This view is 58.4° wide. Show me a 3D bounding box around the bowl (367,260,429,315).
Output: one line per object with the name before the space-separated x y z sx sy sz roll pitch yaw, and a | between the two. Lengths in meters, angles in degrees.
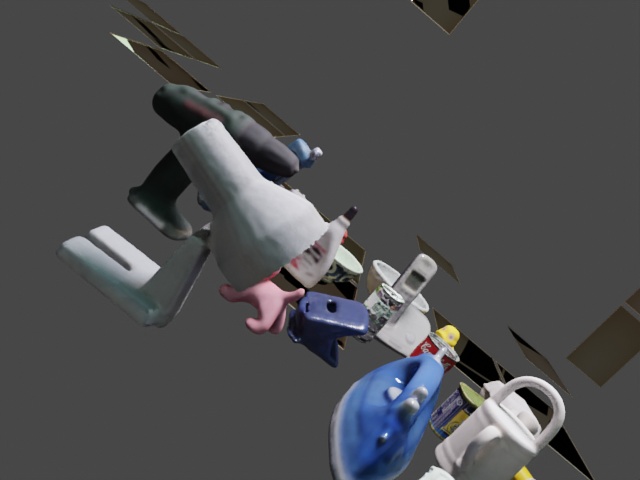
bowl | 0.163 0.126 1.300 0.168 0.074 0.167 38 13 -10

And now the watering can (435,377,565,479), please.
watering can | 0.270 0.280 0.837 0.101 0.194 0.173 43 13 12

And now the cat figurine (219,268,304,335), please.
cat figurine | -0.075 0.049 0.790 0.127 0.117 0.067 45 14 20

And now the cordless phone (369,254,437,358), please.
cordless phone | 0.179 0.127 1.100 0.148 0.185 0.094 35 14 -22

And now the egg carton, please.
egg carton | 0.388 0.361 1.180 0.107 0.069 0.150 38 13 -12

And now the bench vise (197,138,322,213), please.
bench vise | -0.108 -0.107 0.981 0.207 0.219 0.122 44 13 13

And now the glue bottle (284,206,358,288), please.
glue bottle | 0.010 0.004 1.053 0.078 0.173 0.037 42 13 6

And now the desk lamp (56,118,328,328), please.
desk lamp | -0.128 -0.007 0.612 0.203 0.213 0.118 40 13 -5

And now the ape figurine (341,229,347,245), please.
ape figurine | 0.024 0.006 1.267 0.078 0.092 0.076 23 22 -53

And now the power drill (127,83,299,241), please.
power drill | -0.170 -0.105 0.826 0.229 0.208 0.076 42 13 6

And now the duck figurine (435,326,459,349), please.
duck figurine | 0.270 0.226 1.250 0.105 0.086 0.077 27 19 -46

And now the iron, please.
iron | 0.100 0.208 0.711 0.118 0.141 0.259 43 13 10

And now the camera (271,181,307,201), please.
camera | -0.084 -0.058 1.153 0.143 0.100 0.137 38 13 -12

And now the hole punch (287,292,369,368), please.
hole punch | 0.012 0.120 0.861 0.101 0.091 0.108 38 13 -11
